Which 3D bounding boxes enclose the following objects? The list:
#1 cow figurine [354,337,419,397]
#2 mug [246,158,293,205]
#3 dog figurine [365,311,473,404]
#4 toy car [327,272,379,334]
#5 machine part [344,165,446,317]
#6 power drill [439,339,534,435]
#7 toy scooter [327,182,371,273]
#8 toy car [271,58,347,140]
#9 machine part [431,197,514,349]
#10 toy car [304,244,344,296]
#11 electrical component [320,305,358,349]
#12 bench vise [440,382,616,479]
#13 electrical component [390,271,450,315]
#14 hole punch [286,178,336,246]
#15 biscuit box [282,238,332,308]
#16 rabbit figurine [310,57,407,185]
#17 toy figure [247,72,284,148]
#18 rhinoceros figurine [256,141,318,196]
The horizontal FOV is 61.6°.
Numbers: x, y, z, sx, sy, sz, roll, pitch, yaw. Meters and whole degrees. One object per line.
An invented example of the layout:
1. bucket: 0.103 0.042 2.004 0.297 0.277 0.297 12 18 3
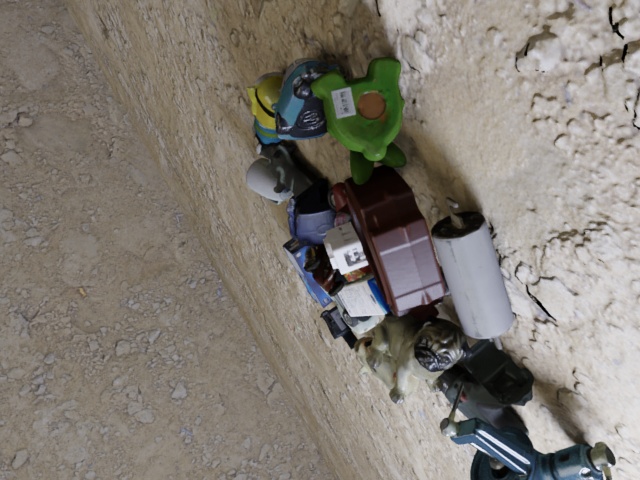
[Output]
1. cow figurine: 0.151 0.290 1.250 0.195 0.085 0.127 37 144 46
2. mug: -0.113 -0.128 1.288 0.107 0.081 0.109 33 142 36
3. dog figurine: 0.158 0.152 0.866 0.172 0.121 0.190 54 150 31
4. toy car: 0.058 0.120 1.234 0.202 0.073 0.056 54 159 14
5. machine part: 0.109 0.000 0.825 0.202 0.087 0.200 -112 1 -64
6. power drill: 0.263 0.243 0.911 0.232 0.086 0.207 48 154 26
7. toy scooter: 0.079 -0.024 0.984 0.183 0.075 0.135 66 158 -5
8. toy car: -0.023 -0.241 0.880 0.161 0.109 0.103 118 137 -58
9. machine part: 0.215 0.050 0.753 0.079 0.079 0.243 19 137 61
10. toy car: 0.018 0.045 1.138 0.089 0.053 0.202 49 -163 -13
11. electrical component: 0.060 0.221 1.375 0.119 0.075 0.047 58 162 15
12. bench vise: 0.283 0.315 0.770 0.240 0.129 0.223 35 144 -13
13. electrical component: 0.166 0.088 0.890 0.078 0.102 0.045 -4 -105 -77
14. hole punch: -0.001 -0.045 1.095 0.092 0.116 0.142 40 155 24
15. biscuit box: -0.018 0.078 1.339 0.059 0.063 0.202 37 160 50
16. rabbit figurine: 0.069 -0.169 0.771 0.170 0.121 0.159 -95 -18 -84
17. toy figure: -0.088 -0.249 1.055 0.089 0.082 0.180 42 152 15
18. rhinoceros figurine: -0.072 -0.153 1.162 0.190 0.073 0.112 47 158 31
